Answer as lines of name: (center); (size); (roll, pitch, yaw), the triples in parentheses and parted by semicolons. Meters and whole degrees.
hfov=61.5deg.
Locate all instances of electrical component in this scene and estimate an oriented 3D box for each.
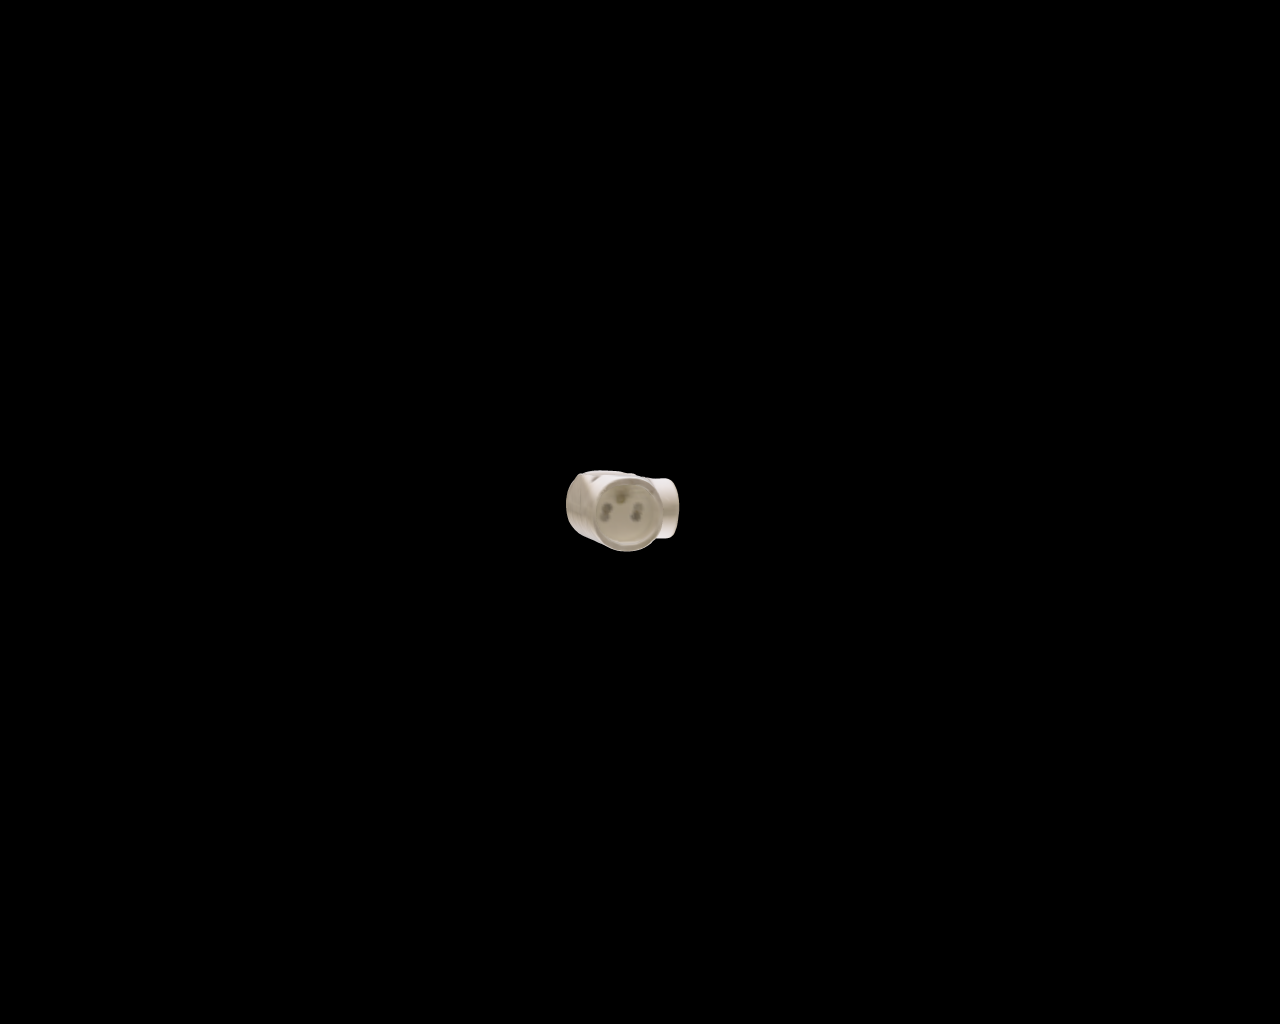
electrical component: (0.001, -0.003, 0.650); (0.079, 0.044, 0.077); (-1, 5, -15)
